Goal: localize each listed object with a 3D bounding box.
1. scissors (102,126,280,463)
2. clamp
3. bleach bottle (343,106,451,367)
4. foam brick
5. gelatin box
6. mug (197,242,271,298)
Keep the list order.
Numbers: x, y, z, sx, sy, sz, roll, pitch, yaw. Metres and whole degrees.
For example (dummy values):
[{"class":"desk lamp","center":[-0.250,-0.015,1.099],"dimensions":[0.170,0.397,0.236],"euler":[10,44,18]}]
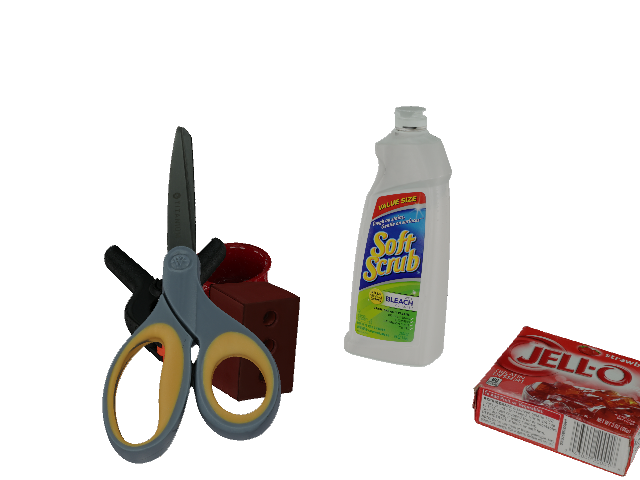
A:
[{"class":"scissors","center":[-0.055,0.023,0.557],"dimensions":[0.096,0.201,0.016],"euler":[8,-33,8]},{"class":"clamp","center":[-0.156,0.051,1.017],"dimensions":[0.120,0.039,0.171],"euler":[-4,33,4]},{"class":"bleach bottle","center":[0.077,-0.006,1.050],"dimensions":[0.103,0.251,0.068],"euler":[9,19,27]},{"class":"foam brick","center":[-0.053,0.075,0.813],"dimensions":[0.052,0.078,0.051],"euler":[-4,15,-35]},{"class":"gelatin box","center":[0.140,0.086,0.596],"dimensions":[0.089,0.030,0.073],"euler":[17,32,27]},{"class":"mug","center":[-0.107,0.066,1.219],"dimensions":[0.093,0.081,0.117],"euler":[14,34,25]}]
